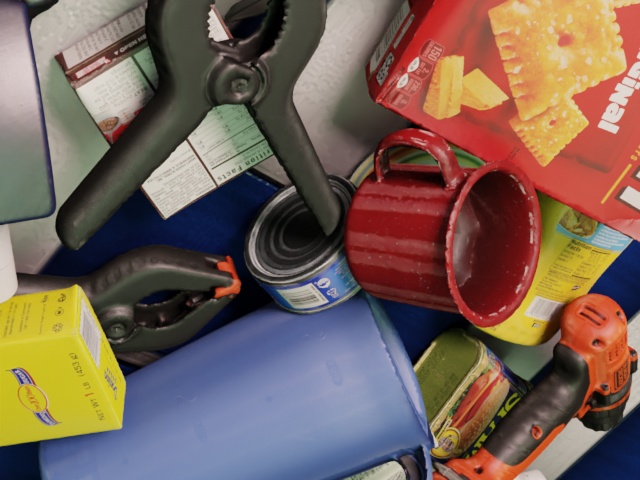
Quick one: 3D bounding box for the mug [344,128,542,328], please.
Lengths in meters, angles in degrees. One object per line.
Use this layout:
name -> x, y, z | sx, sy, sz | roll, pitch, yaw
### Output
mug -> 0.064, -0.011, 0.606 | 0.093, 0.082, 0.117 | -47, 127, -33

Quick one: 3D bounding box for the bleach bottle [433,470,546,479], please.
bleach bottle -> 0.086, 0.234, 0.918 | 0.250, 0.068, 0.103 | -9, 132, -21

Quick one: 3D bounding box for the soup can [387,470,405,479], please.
soup can -> 0.032, 0.177, 0.817 | 0.068, 0.068, 0.102 | -44, 113, 13

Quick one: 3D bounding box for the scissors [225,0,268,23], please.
scissors -> 0.037, -0.170, 0.548 | 0.202, 0.016, 0.096 | -2, 102, 20

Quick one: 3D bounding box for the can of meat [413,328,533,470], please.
can of meat -> 0.107, 0.129, 0.829 | 0.102, 0.058, 0.083 | -52, 130, -6

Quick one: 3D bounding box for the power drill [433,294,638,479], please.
power drill -> 0.165, 0.146, 0.796 | 0.187, 0.057, 0.184 | -47, 146, -15

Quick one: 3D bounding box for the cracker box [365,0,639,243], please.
cracker box -> 0.157, -0.107, 0.608 | 0.213, 0.072, 0.164 | 26, 115, -13

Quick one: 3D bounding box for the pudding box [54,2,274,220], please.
pudding box -> -0.078, -0.076, 0.594 | 0.090, 0.039, 0.113 | -31, 136, -1

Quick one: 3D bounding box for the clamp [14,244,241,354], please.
clamp -> -0.135, 0.054, 0.678 | 0.171, 0.039, 0.120 | -9, 137, -10

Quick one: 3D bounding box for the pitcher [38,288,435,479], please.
pitcher -> -0.051, 0.128, 0.698 | 0.243, 0.149, 0.145 | -25, 114, 5

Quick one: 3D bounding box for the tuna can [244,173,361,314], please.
tuna can -> -0.004, 0.001, 0.661 | 0.086, 0.086, 0.033 | -36, 132, 6

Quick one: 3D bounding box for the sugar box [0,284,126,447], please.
sugar box -> -0.213, 0.083, 0.629 | 0.176, 0.048, 0.093 | -11, 133, 2

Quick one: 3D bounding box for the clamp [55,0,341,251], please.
clamp -> -0.056, -0.080, 0.547 | 0.164, 0.036, 0.210 | -10, 127, -23

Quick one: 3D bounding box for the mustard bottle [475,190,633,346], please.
mustard bottle -> 0.183, -0.012, 0.757 | 0.096, 0.058, 0.192 | 16, 120, -37
